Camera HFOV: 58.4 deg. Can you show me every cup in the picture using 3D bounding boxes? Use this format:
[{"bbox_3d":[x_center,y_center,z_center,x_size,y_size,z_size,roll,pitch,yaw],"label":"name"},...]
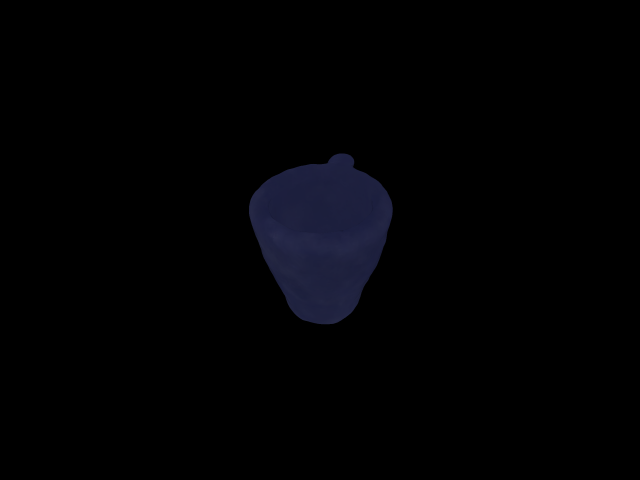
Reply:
[{"bbox_3d":[0.004,0.001,0.400,0.091,0.095,0.118,8,39,10],"label":"cup"}]
